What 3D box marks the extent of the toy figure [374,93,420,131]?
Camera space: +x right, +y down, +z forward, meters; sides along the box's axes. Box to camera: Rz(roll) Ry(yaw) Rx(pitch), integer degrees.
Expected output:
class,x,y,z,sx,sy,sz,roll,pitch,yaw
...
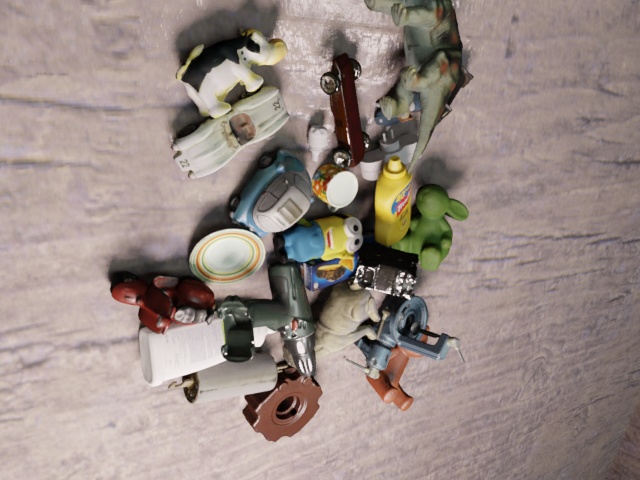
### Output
class,x,y,z,sx,sy,sz,roll,pitch,yaw
toy figure,0.170,-0.264,1.024,0.154,0.058,0.064,-36,91,-14

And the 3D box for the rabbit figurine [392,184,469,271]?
class,x,y,z,sx,sy,sz,roll,pitch,yaw
rabbit figurine,0.247,-0.042,1.148,0.159,0.121,0.170,-21,126,-34

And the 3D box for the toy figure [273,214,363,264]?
class,x,y,z,sx,sy,sz,roll,pitch,yaw
toy figure,-0.002,-0.007,1.014,0.180,0.089,0.082,-13,129,-21

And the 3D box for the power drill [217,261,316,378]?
class,x,y,z,sx,sy,sz,roll,pitch,yaw
power drill,-0.082,0.159,0.968,0.207,0.086,0.232,-8,91,-50

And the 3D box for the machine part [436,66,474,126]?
class,x,y,z,sx,sy,sz,roll,pitch,yaw
machine part,0.253,-0.278,1.070,0.039,0.084,0.139,34,81,2

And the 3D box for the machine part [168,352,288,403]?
class,x,y,z,sx,sy,sz,roll,pitch,yaw
machine part,-0.171,0.262,1.031,0.243,0.079,0.079,-1,113,-36

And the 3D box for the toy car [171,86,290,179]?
class,x,y,z,sx,sy,sz,roll,pitch,yaw
toy car,-0.139,-0.171,0.844,0.202,0.056,0.073,-37,129,-16

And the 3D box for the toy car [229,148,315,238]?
class,x,y,z,sx,sy,sz,roll,pitch,yaw
toy car,-0.072,-0.070,0.916,0.161,0.103,0.109,-49,130,-8

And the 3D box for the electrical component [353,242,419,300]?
class,x,y,z,sx,sy,sz,roll,pitch,yaw
electrical component,0.127,0.052,1.020,0.115,0.134,0.058,14,111,4

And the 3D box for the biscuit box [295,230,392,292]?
class,x,y,z,sx,sy,sz,roll,pitch,yaw
biscuit box,0.051,0.038,1.087,0.203,0.059,0.062,-18,122,-28

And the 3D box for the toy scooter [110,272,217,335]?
class,x,y,z,sx,sy,sz,roll,pitch,yaw
toy scooter,-0.237,0.106,0.864,0.183,0.135,0.075,15,102,-41

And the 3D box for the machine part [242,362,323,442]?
class,x,y,z,sx,sy,sz,roll,pitch,yaw
machine part,-0.077,0.351,1.159,0.179,0.056,0.179,-17,123,-28

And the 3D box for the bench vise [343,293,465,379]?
class,x,y,z,sx,sy,sz,roll,pitch,yaw
bench vise,0.189,0.213,1.172,0.128,0.241,0.223,49,65,-38

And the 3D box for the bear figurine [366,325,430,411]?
class,x,y,z,sx,sy,sz,roll,pitch,yaw
bear figurine,0.206,0.288,1.287,0.196,0.132,0.120,-47,134,1

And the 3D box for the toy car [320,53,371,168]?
class,x,y,z,sx,sy,sz,roll,pitch,yaw
toy car,0.043,-0.223,0.947,0.089,0.053,0.201,-45,134,-39

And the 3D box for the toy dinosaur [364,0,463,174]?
class,x,y,z,sx,sy,sz,roll,pitch,yaw
toy dinosaur,0.194,-0.335,0.936,0.192,0.131,0.404,-19,117,-22

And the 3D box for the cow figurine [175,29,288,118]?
class,x,y,z,sx,sy,sz,roll,pitch,yaw
cow figurine,-0.130,-0.265,0.799,0.167,0.068,0.098,-44,125,-11

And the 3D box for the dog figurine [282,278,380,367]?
class,x,y,z,sx,sy,sz,roll,pitch,yaw
dog figurine,0.012,0.168,1.086,0.190,0.121,0.172,-23,124,-24
